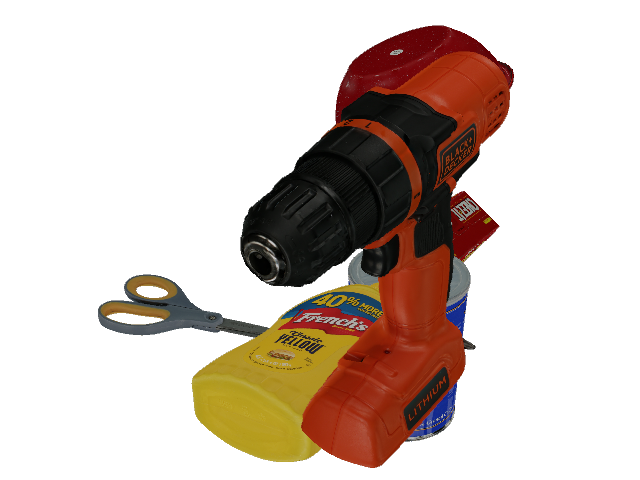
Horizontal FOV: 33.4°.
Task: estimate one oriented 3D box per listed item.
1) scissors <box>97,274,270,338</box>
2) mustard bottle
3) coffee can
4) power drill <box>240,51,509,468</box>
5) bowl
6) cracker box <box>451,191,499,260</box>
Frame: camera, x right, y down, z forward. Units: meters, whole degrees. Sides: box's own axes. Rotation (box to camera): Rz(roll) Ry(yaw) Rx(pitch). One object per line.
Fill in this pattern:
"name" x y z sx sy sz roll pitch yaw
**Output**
"scissors" -0.111 0.067 1.029 0.201 0.016 0.096 3 33 -4
"mustard bottle" 0.007 0.077 0.734 0.096 0.058 0.191 12 28 33
"coffee can" 0.072 0.087 0.924 0.103 0.140 0.103 1 29 -1
"power drill" 0.028 0.020 0.517 0.057 0.188 0.184 25 43 27
"bowl" 0.074 -0.133 0.885 0.162 0.055 0.162 -21 24 10
"cracker box" 0.096 0.049 1.270 0.214 0.072 0.164 -49 -9 32
